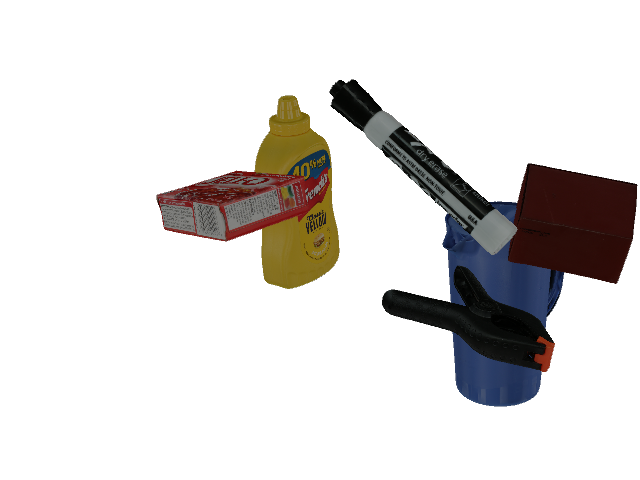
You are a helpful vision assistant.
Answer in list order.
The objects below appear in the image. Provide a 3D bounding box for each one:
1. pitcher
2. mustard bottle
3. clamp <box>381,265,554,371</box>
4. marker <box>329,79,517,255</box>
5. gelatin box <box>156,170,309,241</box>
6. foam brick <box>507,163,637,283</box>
[{"bbox_3d":[0.233,0.077,1.343,0.149,0.243,0.145,1,21,12],"label":"pitcher"},{"bbox_3d":[-0.026,-0.054,1.089,0.058,0.192,0.096,15,31,37],"label":"mustard bottle"},{"bbox_3d":[0.158,0.072,1.035,0.172,0.039,0.120,26,38,31],"label":"clamp"},{"bbox_3d":[0.050,-0.040,0.545,0.121,0.020,0.020,44,12,13],"label":"marker"},{"bbox_3d":[-0.064,-0.027,0.762,0.073,0.030,0.089,-20,18,-34],"label":"gelatin box"},{"bbox_3d":[0.174,-0.012,0.738,0.078,0.051,0.053,12,-37,8],"label":"foam brick"}]
